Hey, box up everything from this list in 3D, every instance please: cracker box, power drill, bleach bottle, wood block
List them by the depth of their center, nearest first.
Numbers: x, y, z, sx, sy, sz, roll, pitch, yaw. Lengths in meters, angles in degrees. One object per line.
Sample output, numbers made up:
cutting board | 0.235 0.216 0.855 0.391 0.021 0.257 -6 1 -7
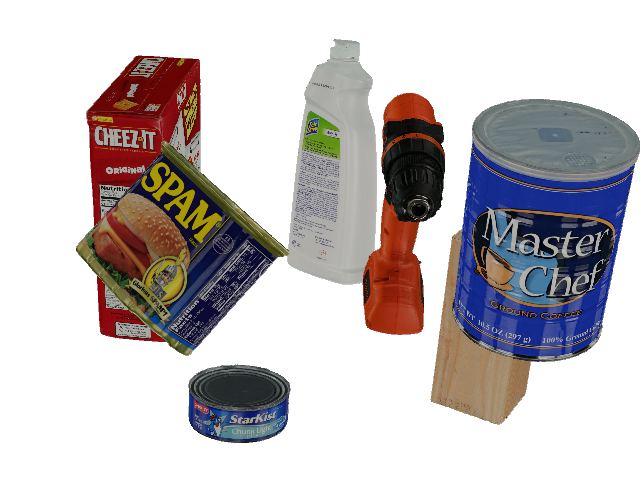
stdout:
power drill | 0.074 -0.013 0.926 0.057 0.188 0.184 6 32 0
cracker box | -0.155 -0.041 0.965 0.072 0.214 0.164 4 26 3
bleach bottle | 0.022 -0.086 1.144 0.103 0.251 0.067 18 19 37
wood block | 0.193 0.089 1.209 0.090 0.206 0.090 16 25 25

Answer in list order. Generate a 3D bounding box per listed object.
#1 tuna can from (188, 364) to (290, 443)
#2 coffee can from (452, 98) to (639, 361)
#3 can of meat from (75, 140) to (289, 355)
tuna can | -0.069 0.137 0.900 0.086 0.034 0.086 3 17 -1
coffee can | 0.143 -0.007 0.695 0.103 0.140 0.103 1 32 -1
can of meat | -0.083 0.004 0.619 0.102 0.084 0.057 41 -1 37
